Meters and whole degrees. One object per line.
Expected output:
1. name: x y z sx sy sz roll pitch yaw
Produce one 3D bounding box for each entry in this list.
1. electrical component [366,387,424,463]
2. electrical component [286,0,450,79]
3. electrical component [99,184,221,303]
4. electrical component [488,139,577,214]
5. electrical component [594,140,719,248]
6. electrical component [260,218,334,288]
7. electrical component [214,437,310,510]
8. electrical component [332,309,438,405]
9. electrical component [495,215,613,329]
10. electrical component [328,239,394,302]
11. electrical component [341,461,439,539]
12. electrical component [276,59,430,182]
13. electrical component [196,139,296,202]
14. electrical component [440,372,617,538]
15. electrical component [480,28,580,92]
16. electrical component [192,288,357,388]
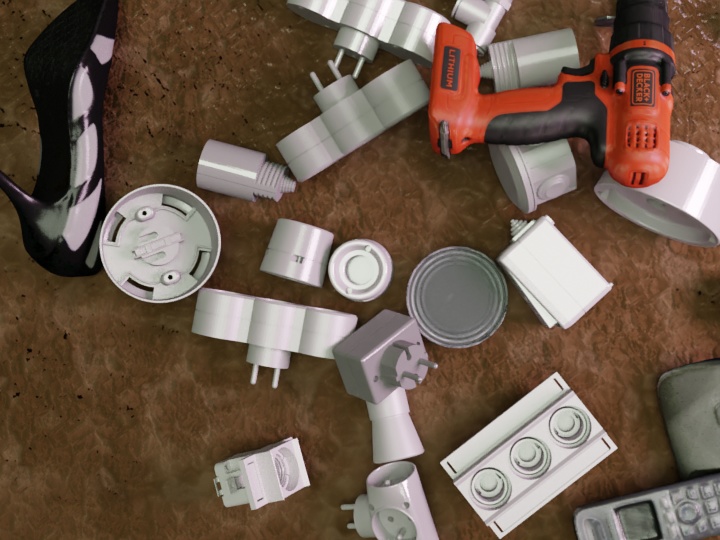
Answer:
1. electrical component: 0.026 0.128 0.916 0.044 0.044 0.065 -13 84 4
2. electrical component: 0.001 -0.200 0.916 0.138 0.052 0.073 23 91 4
3. electrical component: -0.171 -0.021 0.915 0.099 0.064 0.099 1 86 -12
4. electrical component: 0.142 -0.091 0.891 0.051 0.080 0.080 -22 88 -2
5. electrical component: 0.252 -0.070 0.870 0.108 0.108 0.060 27 85 4
6. electrical component: -0.052 -0.015 0.917 0.055 0.055 0.047 16 87 4
7. electrical component: -0.085 0.173 0.910 0.064 0.081 0.042 -15 88 27
8. electrical component: 0.030 0.075 0.883 0.066 0.077 0.047 -36 122 -30
9. electrical component: 0.153 0.000 0.897 0.061 0.062 0.096 -43 87 3
10. electrical component: 0.000 0.000 0.916 0.055 0.047 0.055 0 89 4
11. electrical component: 0.021 0.207 0.910 0.079 0.044 0.077 -10 107 27
12. electrical component: -0.014 -0.138 0.898 0.138 0.052 0.073 -30 94 23
13. electrical component: -0.095 -0.082 0.926 0.081 0.043 0.043 15 90 4
14. electrical component: 0.139 0.152 0.895 0.121 0.063 0.078 -39 87 3
15. electrical component: 0.141 -0.175 0.909 0.081 0.043 0.043 -11 88 4
16. electrical component: -0.076 0.063 0.918 0.138 0.052 0.073 10 90 4
